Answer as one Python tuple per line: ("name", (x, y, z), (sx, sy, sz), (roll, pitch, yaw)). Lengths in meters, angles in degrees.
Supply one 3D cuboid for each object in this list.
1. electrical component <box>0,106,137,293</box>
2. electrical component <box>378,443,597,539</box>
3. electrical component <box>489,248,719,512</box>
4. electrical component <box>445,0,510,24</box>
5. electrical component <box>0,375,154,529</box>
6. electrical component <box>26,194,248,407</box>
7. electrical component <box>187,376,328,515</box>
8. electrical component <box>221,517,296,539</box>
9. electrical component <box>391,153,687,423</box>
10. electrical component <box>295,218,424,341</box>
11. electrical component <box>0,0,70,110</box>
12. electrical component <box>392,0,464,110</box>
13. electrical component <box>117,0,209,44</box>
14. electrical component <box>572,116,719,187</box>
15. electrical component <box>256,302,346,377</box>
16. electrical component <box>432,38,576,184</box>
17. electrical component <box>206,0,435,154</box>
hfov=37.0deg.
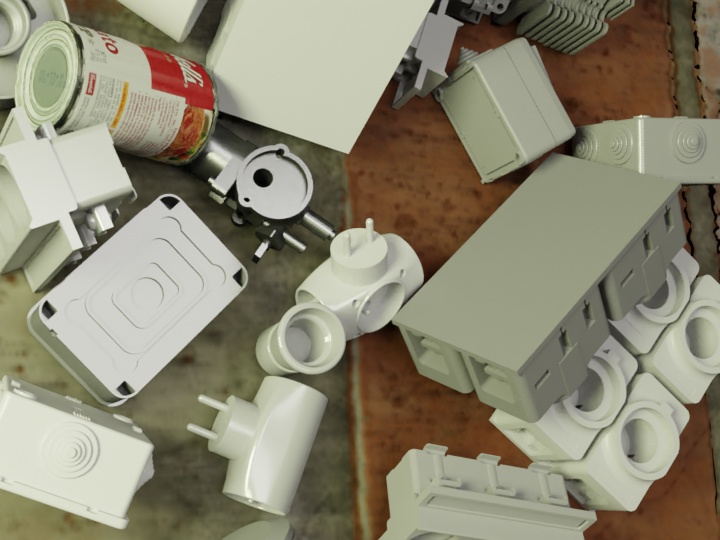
("electrical component", (-0.175, -0.040, 0.608), (0.063, 0.121, 0.078), (-23, 89, -29))
("electrical component", (0.080, 0.160, 0.707), (0.121, 0.078, 0.063), (14, 45, -21))
("electrical component", (0.194, 0.070, 0.781), (0.105, 0.060, 0.186), (43, 66, -10))
("electrical component", (0.088, -0.219, 0.785), (0.042, 0.063, 0.081), (12, 116, -22))
("electrical component", (-0.167, 0.098, 0.598), (0.100, 0.100, 0.048), (24, 83, -17))
("electrical component", (-0.134, 0.019, 0.650), (0.078, 0.057, 0.113), (48, 66, -8))
("electrical component", (-0.068, 0.103, 0.669), (0.079, 0.043, 0.077), (26, 70, -17))
("electrical component", (-0.065, 0.187, 0.634), (0.080, 0.080, 0.051), (-36, 100, -25))
("electrical component", (0.127, 0.009, 0.730), (0.186, 0.105, 0.060), (-45, 132, -24))
("electrical component", (0.000, 0.000, 0.704), (0.077, 0.079, 0.044), (-32, 53, -26))
("electrical component", (-0.228, -0.147, 0.652), (0.099, 0.064, 0.099), (-1, 92, -31))
("electrical component", (0.033, -0.162, 0.768), (0.064, 0.042, 0.081), (23, 70, -16))
("electrical component", (-0.116, -0.206, 0.679), (0.060, 0.108, 0.108), (27, 70, -10))
("electrical component", (0.216, -0.087, 0.803), (0.100, 0.100, 0.048), (-3, 93, -24))
("electrical component", (-0.041, 0.047, 0.680), (0.044, 0.065, 0.044), (5, 77, -22))
("electrical component", (0.104, -0.122, 0.780), (0.061, 0.062, 0.096), (-30, 92, -26))
("electrical component", (-0.018, -0.176, 0.673), (0.105, 0.186, 0.060), (17, 39, -20))
